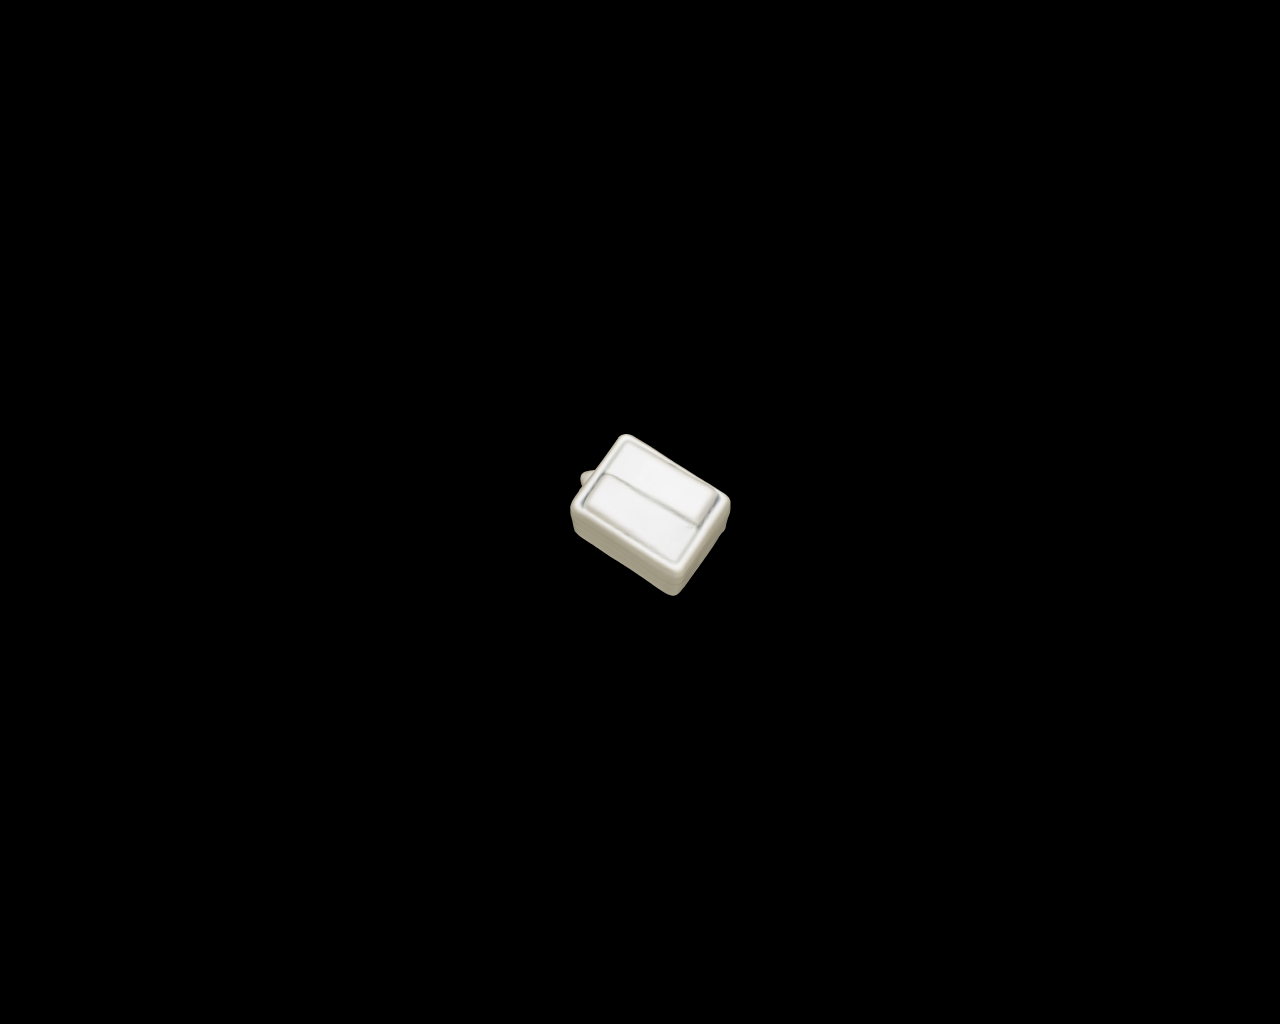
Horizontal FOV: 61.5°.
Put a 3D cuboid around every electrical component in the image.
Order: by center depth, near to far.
[{"bbox_3d":[0.001,-0.003,0.650,0.096,0.062,0.061,33,-16,11],"label":"electrical component"}]
